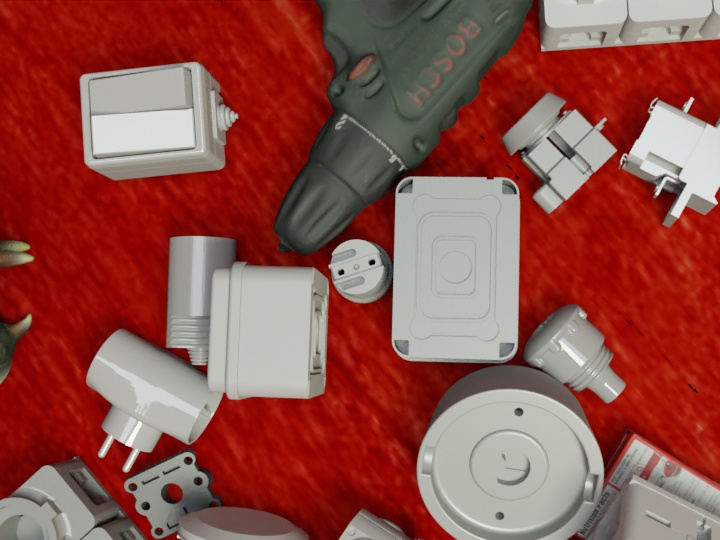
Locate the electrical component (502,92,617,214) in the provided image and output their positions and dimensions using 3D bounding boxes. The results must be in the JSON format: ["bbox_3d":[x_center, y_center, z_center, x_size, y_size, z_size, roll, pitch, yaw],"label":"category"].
[{"bbox_3d":[0.123,-0.078,0.678,0.066,0.048,0.055,-44,90,1],"label":"electrical component"}]

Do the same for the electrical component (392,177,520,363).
[{"bbox_3d":[0.060,0.001,0.672,0.078,0.057,0.113,1,85,6],"label":"electrical component"}]

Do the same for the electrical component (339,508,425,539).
[{"bbox_3d":[0.004,0.189,0.651,0.051,0.080,0.080,31,89,13],"label":"electrical component"}]

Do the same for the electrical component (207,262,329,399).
[{"bbox_3d":[-0.053,0.038,0.653,0.057,0.113,0.078,2,85,4],"label":"electrical component"}]

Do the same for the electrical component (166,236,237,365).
[{"bbox_3d":[-0.102,0.021,0.694,0.043,0.043,0.081,1,85,6],"label":"electrical component"}]

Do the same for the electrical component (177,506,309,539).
[{"bbox_3d":[-0.074,0.179,0.660,0.080,0.080,0.051,9,91,7],"label":"electrical component"}]

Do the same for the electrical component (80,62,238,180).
[{"bbox_3d":[-0.128,-0.097,0.698,0.096,0.061,0.061,-5,85,6],"label":"electrical component"}]

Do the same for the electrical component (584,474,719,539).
[{"bbox_3d":[0.210,0.210,0.603,0.186,0.060,0.105,26,123,3],"label":"electrical component"}]

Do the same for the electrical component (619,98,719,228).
[{"bbox_3d":[0.201,-0.071,0.671,0.064,0.042,0.081,28,88,11],"label":"electrical component"}]

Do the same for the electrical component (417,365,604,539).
[{"bbox_3d":[0.090,0.110,0.652,0.108,0.060,0.108,2,108,7],"label":"electrical component"}]

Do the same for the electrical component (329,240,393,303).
[{"bbox_3d":[0.000,0.000,0.684,0.040,0.046,0.040,-1,85,6],"label":"electrical component"}]

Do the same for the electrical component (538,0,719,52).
[{"bbox_3d":[0.188,-0.193,0.672,0.150,0.062,0.089,-3,85,6],"label":"electrical component"}]

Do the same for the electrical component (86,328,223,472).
[{"bbox_3d":[-0.140,0.090,0.692,0.077,0.043,0.079,29,89,8],"label":"electrical component"}]

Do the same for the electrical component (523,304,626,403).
[{"bbox_3d":[0.136,0.055,0.666,0.062,0.048,0.048,43,91,1],"label":"electrical component"}]

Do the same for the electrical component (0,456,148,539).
[{"bbox_3d":[-0.174,0.205,0.677,0.089,0.062,0.150,-42,82,1],"label":"electrical component"}]
